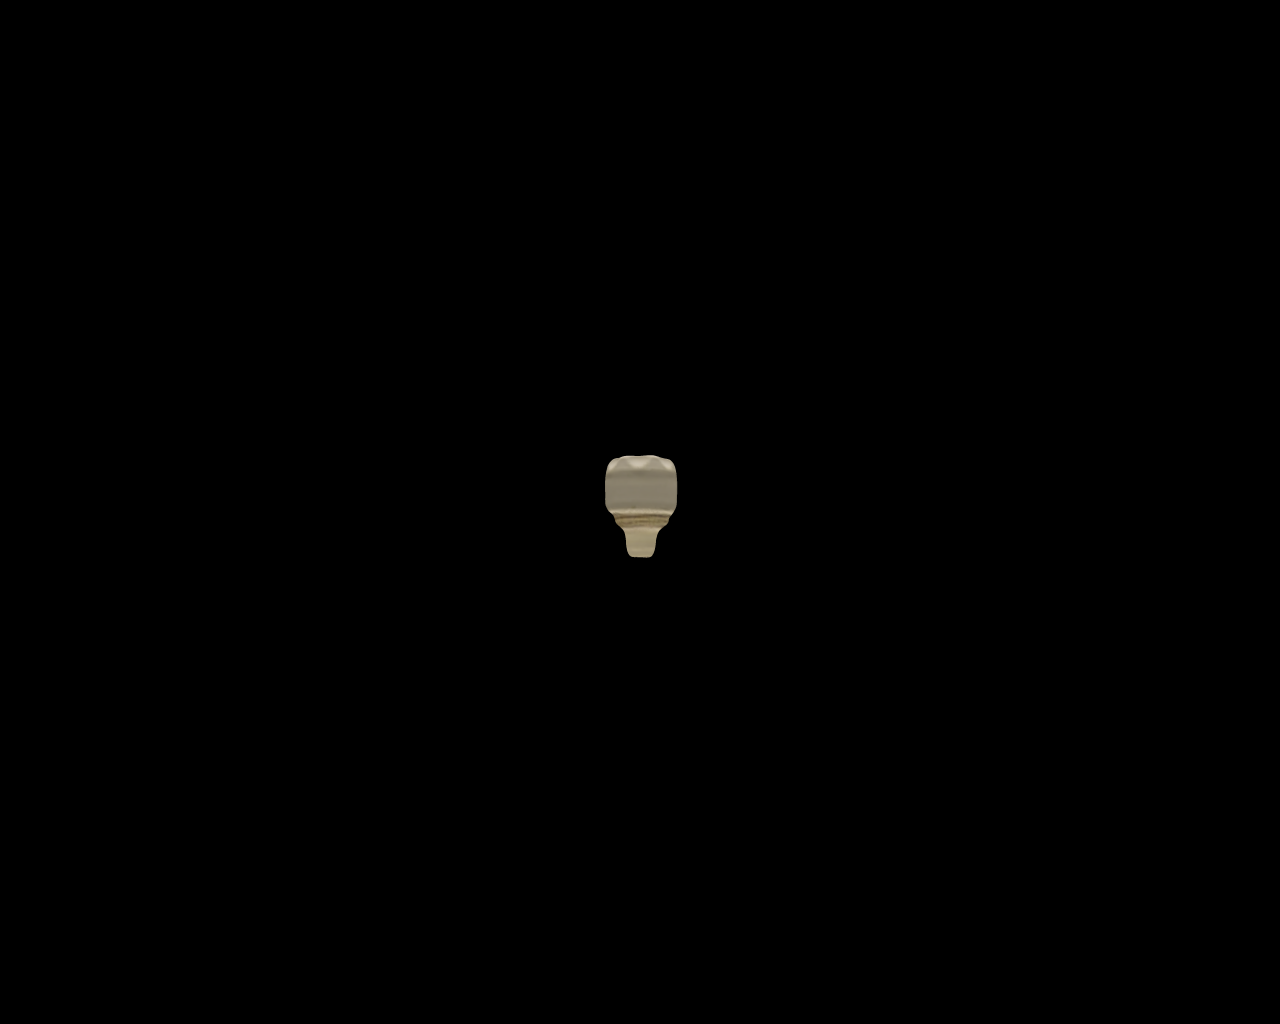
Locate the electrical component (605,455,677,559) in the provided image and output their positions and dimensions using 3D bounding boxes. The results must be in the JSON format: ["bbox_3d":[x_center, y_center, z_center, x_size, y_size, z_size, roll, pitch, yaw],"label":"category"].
[{"bbox_3d":[0.001,-0.003,0.650,0.043,0.062,0.043,0,-4,0],"label":"electrical component"}]
